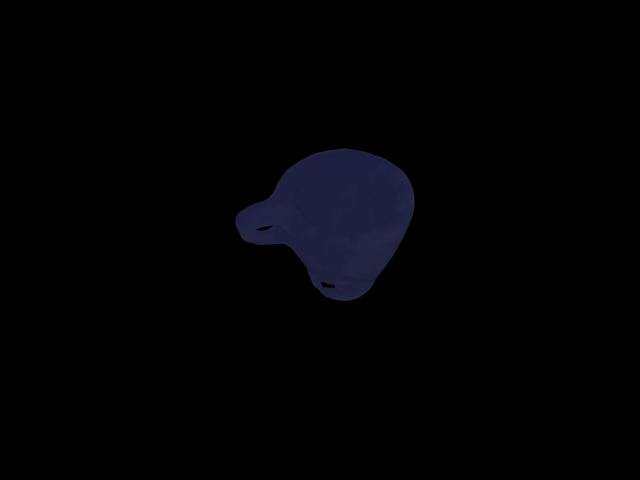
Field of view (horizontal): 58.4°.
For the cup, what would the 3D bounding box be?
[{"bbox_3d":[0.004,0.001,0.400,0.118,0.095,0.091,-12,50,-10],"label":"cup"}]
